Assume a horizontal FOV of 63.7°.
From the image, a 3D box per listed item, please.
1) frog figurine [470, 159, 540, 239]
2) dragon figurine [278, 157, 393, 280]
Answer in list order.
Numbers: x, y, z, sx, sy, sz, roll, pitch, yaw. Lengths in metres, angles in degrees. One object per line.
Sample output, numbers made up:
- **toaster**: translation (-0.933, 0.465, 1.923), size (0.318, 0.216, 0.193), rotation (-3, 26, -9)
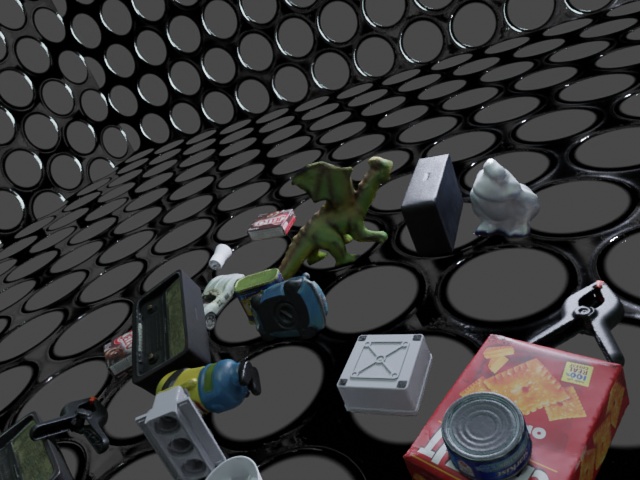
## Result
- **frog figurine**: translation (0.343, -0.090, 0.978), size (0.123, 0.157, 0.139), rotation (-28, 24, -16)
- **dragon figurine**: translation (0.003, -0.056, 1.107), size (0.413, 0.238, 0.123), rotation (-29, 29, -18)
